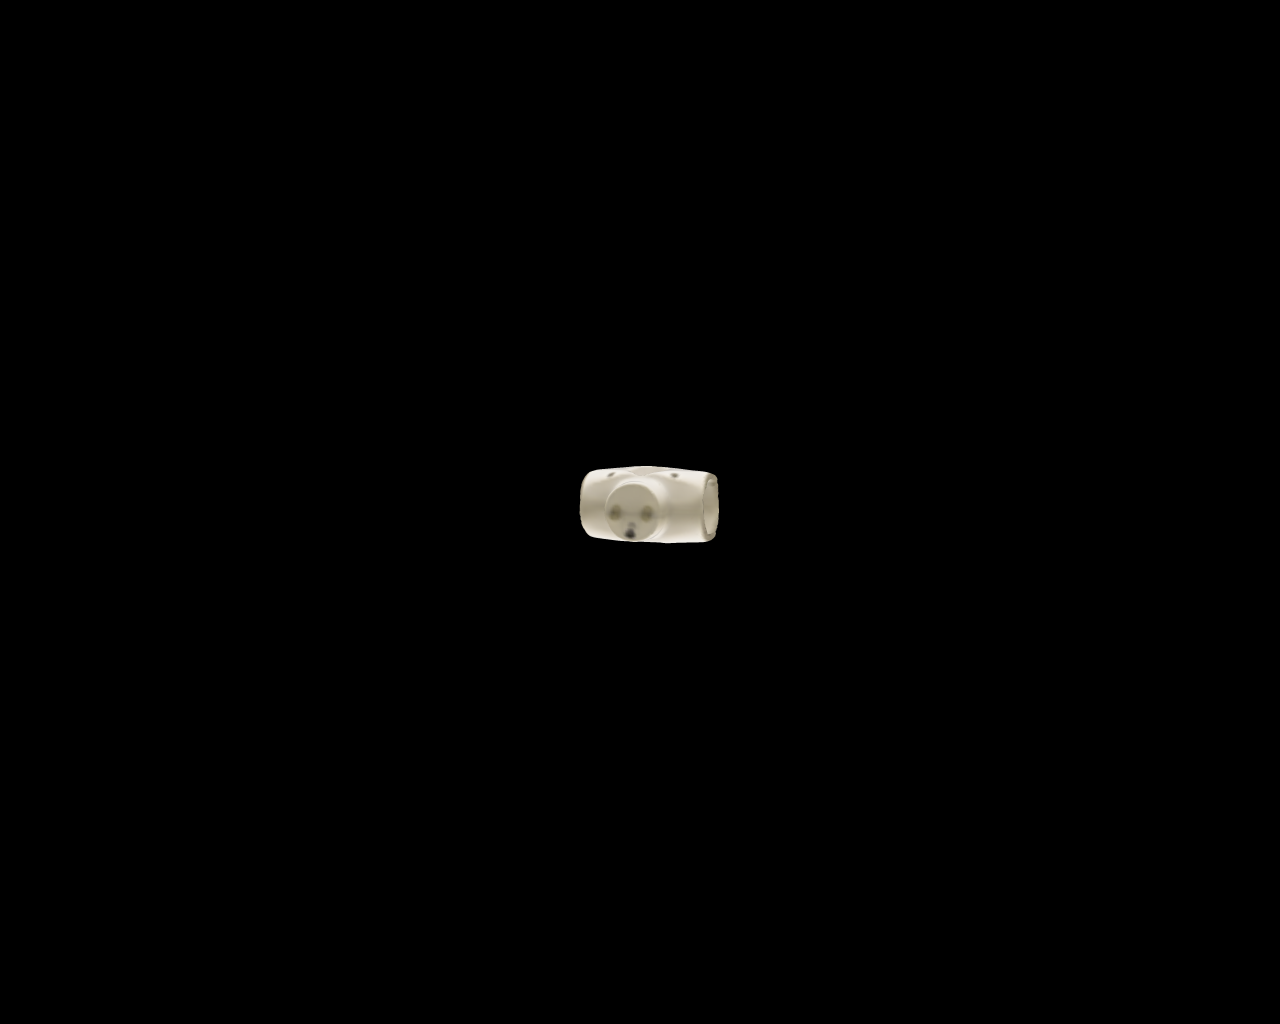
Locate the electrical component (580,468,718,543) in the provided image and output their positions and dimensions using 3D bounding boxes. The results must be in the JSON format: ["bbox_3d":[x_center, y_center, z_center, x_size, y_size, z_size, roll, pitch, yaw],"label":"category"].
[{"bbox_3d":[0.001,-0.003,0.650,0.077,0.043,0.079,2,8,18],"label":"electrical component"}]
